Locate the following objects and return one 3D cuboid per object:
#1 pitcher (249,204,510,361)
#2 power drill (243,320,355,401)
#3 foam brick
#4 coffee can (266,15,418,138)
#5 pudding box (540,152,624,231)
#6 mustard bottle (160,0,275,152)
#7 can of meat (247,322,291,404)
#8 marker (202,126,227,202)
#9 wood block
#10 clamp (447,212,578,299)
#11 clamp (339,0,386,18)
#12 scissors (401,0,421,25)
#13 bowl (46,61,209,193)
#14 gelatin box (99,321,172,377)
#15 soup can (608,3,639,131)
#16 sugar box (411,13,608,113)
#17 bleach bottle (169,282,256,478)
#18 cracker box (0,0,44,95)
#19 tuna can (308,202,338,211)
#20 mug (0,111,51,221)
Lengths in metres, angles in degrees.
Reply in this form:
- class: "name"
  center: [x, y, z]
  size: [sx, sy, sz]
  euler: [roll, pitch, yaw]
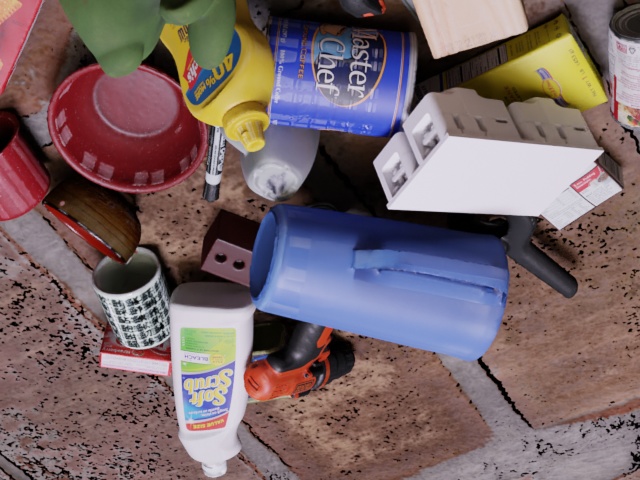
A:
- class: "pitcher"
  center: [0.061, 0.035, 1.065]
  size: [0.242, 0.145, 0.149]
  euler: [11, 123, -16]
- class: "power drill"
  center: [0.013, 0.104, 1.236]
  size: [0.184, 0.057, 0.188]
  euler: [-9, 136, -53]
- class: "foam brick"
  center: [-0.089, 0.012, 1.199]
  size: [0.078, 0.051, 0.053]
  euler: [20, 129, -15]
- class: "coffee can"
  center: [0.015, -0.154, 1.012]
  size: [0.140, 0.102, 0.103]
  euler: [6, 132, -3]
- class: "pudding box"
  center: [0.249, -0.071, 1.117]
  size: [0.113, 0.039, 0.090]
  euler: [37, 127, -23]
- class: "mustard bottle"
  center: [-0.088, -0.160, 0.954]
  size: [0.096, 0.192, 0.058]
  euler: [-39, 151, 30]
- class: "can of meat"
  center: [-0.079, 0.152, 1.321]
  size: [0.102, 0.057, 0.084]
  euler: [-10, 128, 10]
- class: "marker"
  center: [-0.110, -0.088, 1.133]
  size: [0.020, 0.020, 0.121]
  euler: [8, 131, -5]
- class: "wood block"
  center: [0.106, -0.273, 0.910]
  size: [0.090, 0.091, 0.206]
  euler: [-15, 129, 16]
- class: "clamp"
  center: [0.200, 0.001, 1.157]
  size: [0.165, 0.036, 0.210]
  euler: [3, 141, 11]
- class: "clamp"
  center: [0.020, -0.246, 0.901]
  size: [0.039, 0.120, 0.171]
  euler: [-1, 139, 24]
- class: "scissors"
  center: [0.028, -0.267, 0.969]
  size: [0.096, 0.016, 0.201]
  euler: [-11, 130, 14]
- class: "bowl"
  center: [-0.190, -0.126, 1.080]
  size: [0.162, 0.055, 0.162]
  euler: [2, 132, 2]
- class: "gelatin box"
  center: [-0.217, 0.124, 1.291]
  size: [0.089, 0.073, 0.030]
  euler: [8, 131, -4]
- class: "soup can"
  center: [0.309, -0.164, 1.011]
  size: [0.068, 0.068, 0.102]
  euler: [-7, 130, 9]
- class: "sugar box"
  center: [0.181, -0.142, 1.052]
  size: [0.176, 0.048, 0.093]
  euler: [-26, 127, 22]
- class: "bleach bottle"
  center: [-0.122, 0.173, 1.263]
  size: [0.102, 0.068, 0.251]
  euler: [2, 117, 5]
- class: "cracker box"
  center: [-0.325, -0.254, 0.962]
  size: [0.164, 0.072, 0.214]
  euler: [23, 128, -18]
- class: "tuna can"
  center: [-0.008, 0.001, 1.163]
  size: [0.086, 0.086, 0.033]
  euler: [-24, 128, 22]
- class: "mug"
  center: [-0.345, -0.076, 1.120]
  size: [0.117, 0.093, 0.081]
  euler: [12, 145, 34]
